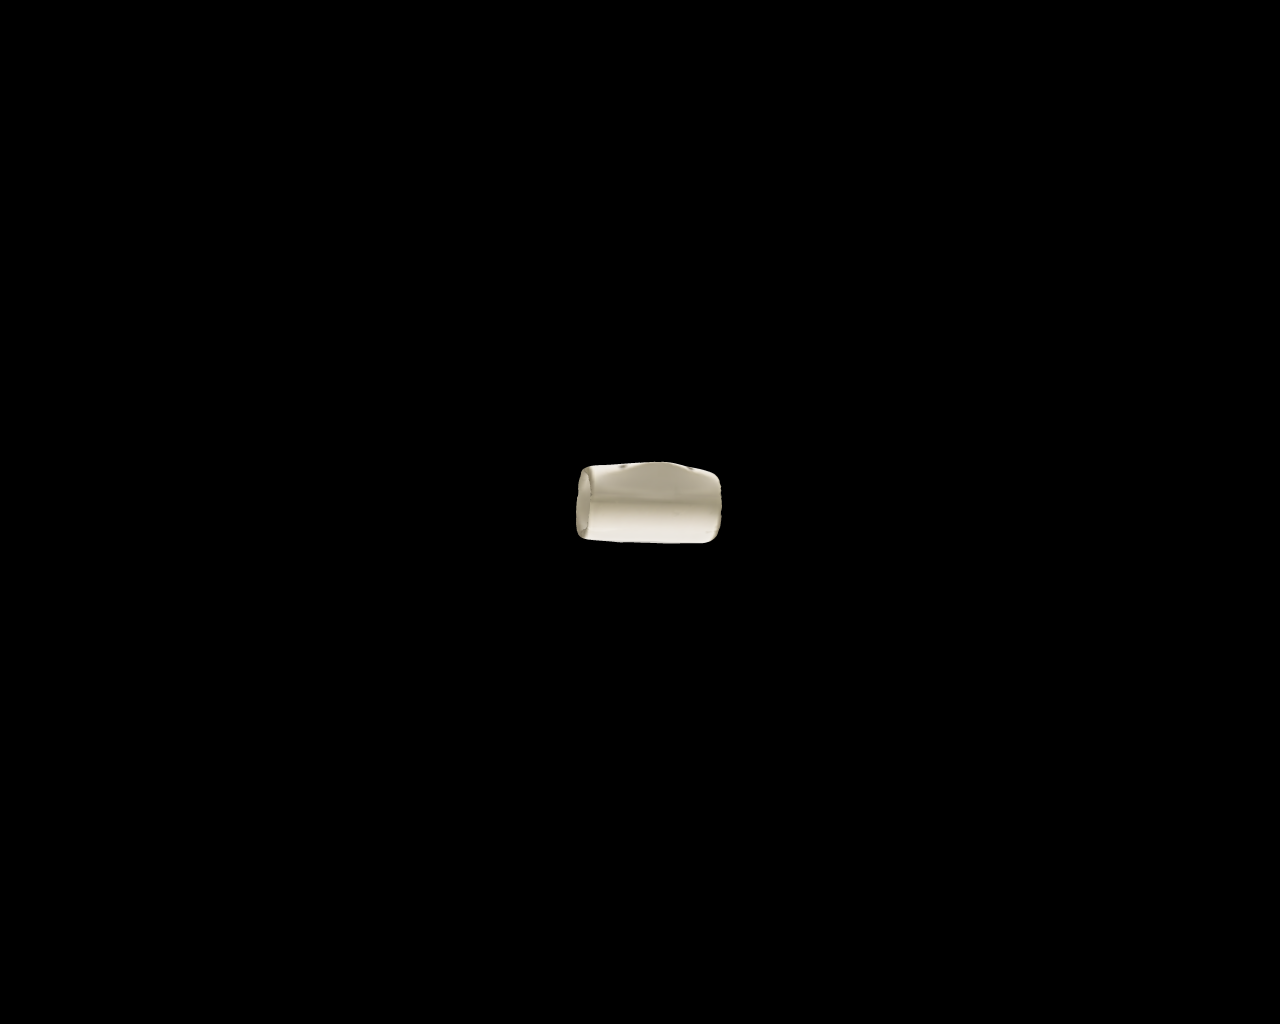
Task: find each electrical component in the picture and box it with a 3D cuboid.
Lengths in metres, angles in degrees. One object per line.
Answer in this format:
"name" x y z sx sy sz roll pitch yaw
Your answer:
"electrical component" 0.001 -0.003 0.650 0.077 0.043 0.079 2 -7 -14
